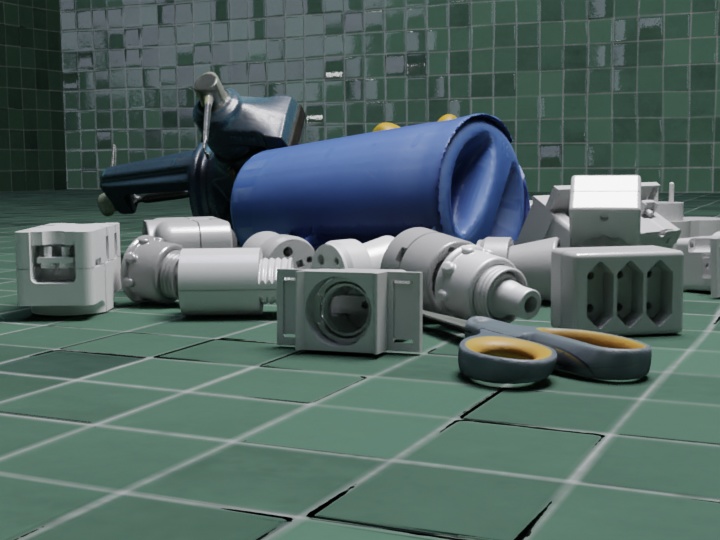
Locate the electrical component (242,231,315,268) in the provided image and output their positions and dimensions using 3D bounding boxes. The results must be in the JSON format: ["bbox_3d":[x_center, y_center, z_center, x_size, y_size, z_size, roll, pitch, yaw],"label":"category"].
[{"bbox_3d":[-0.060,-0.005,0.799,0.045,0.045,0.055,-4,7,-26],"label":"electrical component"}]

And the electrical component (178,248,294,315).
[{"bbox_3d":[-0.073,0.007,0.692,0.081,0.043,0.043,-1,6,0],"label":"electrical component"}]

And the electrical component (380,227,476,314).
[{"bbox_3d":[0.048,0.003,0.677,0.055,0.055,0.047,-4,11,-32],"label":"electrical component"}]

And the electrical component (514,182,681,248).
[{"bbox_3d":[0.192,-0.026,0.856,0.121,0.078,0.063,-5,37,-37],"label":"electrical component"}]

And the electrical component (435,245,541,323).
[{"bbox_3d":[0.078,0.013,0.629,0.048,0.048,0.062,-5,15,-36],"label":"electrical component"}]

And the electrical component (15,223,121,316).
[{"bbox_3d":[-0.193,-0.001,0.721,0.050,0.055,0.089,0,6,0],"label":"electrical component"}]

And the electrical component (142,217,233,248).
[{"bbox_3d":[-0.136,-0.012,0.833,0.059,0.053,0.095,-3,7,-17],"label":"electrical component"}]

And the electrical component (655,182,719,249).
[{"bbox_3d":[0.285,-0.046,1.013,0.138,0.073,0.052,-3,7,-25],"label":"electrical component"}]

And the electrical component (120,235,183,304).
[{"bbox_3d":[-0.131,0.003,0.745,0.062,0.048,0.048,9,10,26],"label":"electrical component"}]

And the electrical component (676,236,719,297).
[{"bbox_3d":[0.268,-0.005,0.786,0.081,0.042,0.064,-5,4,-42],"label":"electrical component"}]

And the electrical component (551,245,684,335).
[{"bbox_3d":[0.143,0.009,0.634,0.066,0.047,0.077,-2,6,-10],"label":"electrical component"}]

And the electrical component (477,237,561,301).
[{"bbox_3d":[0.110,-0.001,0.744,0.055,0.045,0.045,1,6,16],"label":"electrical component"}]

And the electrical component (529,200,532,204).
[{"bbox_3d":[0.160,-0.035,0.999,0.113,0.057,0.078,0,6,6],"label":"electrical component"}]

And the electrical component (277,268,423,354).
[{"bbox_3d":[-0.002,0.020,0.579,0.081,0.042,0.064,2,5,20],"label":"electrical component"}]

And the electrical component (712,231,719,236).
[{"bbox_3d":[0.309,-0.016,0.923,0.035,0.035,0.061,-5,5,-35],"label":"electrical component"}]

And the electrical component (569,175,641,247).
[{"bbox_3d":[0.169,-0.010,0.742,0.047,0.083,0.075,1,45,14],"label":"electrical component"}]

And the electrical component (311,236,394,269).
[{"bbox_3d":[0.000,0.000,0.747,0.055,0.045,0.045,-6,8,-37],"label":"electrical component"}]

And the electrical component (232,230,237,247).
[{"bbox_3d":[-0.149,-0.025,1.018,0.040,0.040,0.078,-5,7,-38],"label":"electrical component"}]
